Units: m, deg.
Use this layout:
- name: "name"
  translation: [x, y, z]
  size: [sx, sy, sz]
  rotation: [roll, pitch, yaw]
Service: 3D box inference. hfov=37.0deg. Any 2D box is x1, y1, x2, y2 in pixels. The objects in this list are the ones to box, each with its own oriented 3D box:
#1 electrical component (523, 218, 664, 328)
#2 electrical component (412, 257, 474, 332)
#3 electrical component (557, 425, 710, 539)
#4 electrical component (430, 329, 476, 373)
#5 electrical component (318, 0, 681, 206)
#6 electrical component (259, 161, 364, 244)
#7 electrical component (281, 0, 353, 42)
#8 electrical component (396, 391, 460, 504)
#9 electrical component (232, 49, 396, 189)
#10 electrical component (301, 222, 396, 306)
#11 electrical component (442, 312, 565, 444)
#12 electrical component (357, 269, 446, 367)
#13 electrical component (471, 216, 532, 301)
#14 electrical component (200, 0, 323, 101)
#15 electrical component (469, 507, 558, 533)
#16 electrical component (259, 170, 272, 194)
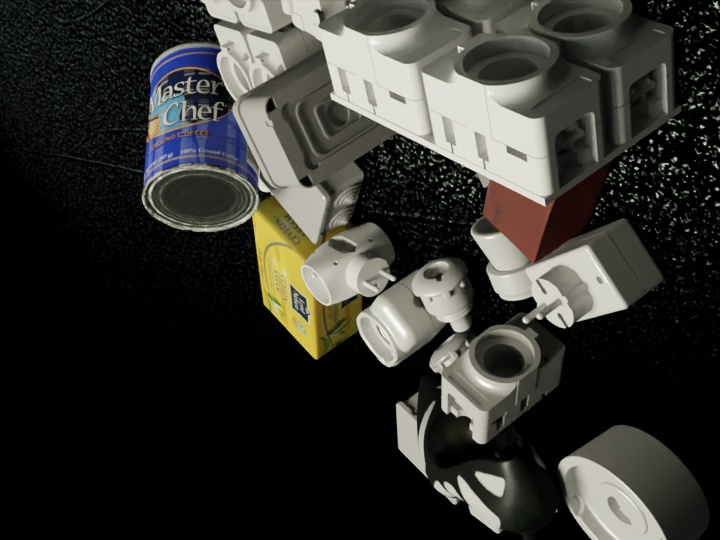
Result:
- name: "electrical component"
  translation: [0.138, 0.012, 0.700]
  size: [0.047, 0.076, 0.083]
  rotation: [57, 158, -2]
- name: "electrical component"
  translation: [0.074, 0.024, 0.891]
  size: [0.048, 0.048, 0.062]
  rotation: [24, 148, 53]
- name: "electrical component"
  translation: [0.206, 0.165, 0.792]
  size: [0.108, 0.060, 0.108]
  rotation: [44, 155, 27]
- name: "electrical component"
  translation: [0.095, 0.086, 0.936]
  size: [0.062, 0.048, 0.048]
  rotation: [48, 158, 0]
- name: "electrical component"
  translation: [0.073, -0.119, 0.613]
  size: [0.186, 0.105, 0.060]
  rotation: [34, 149, 43]
- name: "electrical component"
  translation: [-0.044, -0.086, 0.975]
  size: [0.099, 0.048, 0.099]
  rotation: [50, 157, 15]
- name: "electrical component"
  translation: [-0.022, -0.221, 0.725]
  size: [0.079, 0.063, 0.121]
  rotation: [38, 152, 38]
- name: "electrical component"
  translation: [0.083, 0.169, 1.067]
  size: [0.100, 0.048, 0.099]
  rotation: [42, 154, 31]
- name: "electrical component"
  translation: [-0.031, -0.119, 0.818]
  size: [0.057, 0.113, 0.078]
  rotation: [11, 131, 56]
- name: "electrical component"
  translation: [0.000, 0.000, 0.966]
  size: [0.079, 0.077, 0.043]
  rotation: [29, 146, 47]
- name: "electrical component"
  translation: [0.111, 0.081, 0.832]
  size: [0.050, 0.089, 0.055]
  rotation: [42, 154, 31]
- name: "electrical component"
  translation: [0.037, 0.047, 0.979]
  size: [0.053, 0.059, 0.095]
  rotation: [52, 158, 9]
- name: "electrical component"
  translation: [0.109, -0.012, 0.768]
  size: [0.045, 0.045, 0.055]
  rotation: [16, 136, 58]
- name: "electrical component"
  translation: [-0.078, -0.204, 0.868]
  size: [0.105, 0.060, 0.186]
  rotation: [29, 145, 49]
- name: "electrical component"
  translation: [0.143, 0.203, 0.967]
  size: [0.077, 0.066, 0.047]
  rotation: [30, 146, 48]
- name: "electrical component"
  translation: [-0.088, -0.097, 1.060]
  size: [0.048, 0.048, 0.062]
  rotation: [32, 155, 45]
